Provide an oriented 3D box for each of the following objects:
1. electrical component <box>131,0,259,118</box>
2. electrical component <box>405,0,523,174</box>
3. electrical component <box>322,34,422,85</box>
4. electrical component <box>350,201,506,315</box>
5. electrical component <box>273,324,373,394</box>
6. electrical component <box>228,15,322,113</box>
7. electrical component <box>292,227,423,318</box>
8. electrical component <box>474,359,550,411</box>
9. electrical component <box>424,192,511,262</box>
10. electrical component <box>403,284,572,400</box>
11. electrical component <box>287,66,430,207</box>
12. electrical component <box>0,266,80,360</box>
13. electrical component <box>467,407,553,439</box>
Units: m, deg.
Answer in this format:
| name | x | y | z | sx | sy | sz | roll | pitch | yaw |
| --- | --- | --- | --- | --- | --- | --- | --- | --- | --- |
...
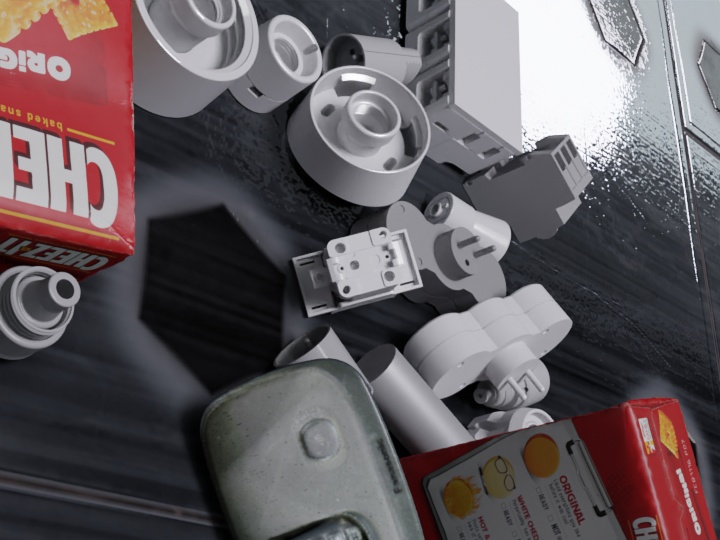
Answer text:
| name | x | y | z | sx | sy | sz | roll | pitch | yaw |
| --- | --- | --- | --- | --- | --- | --- | --- | --- | --- |
| electrical component | -0.112 | -0.157 | 0.671 | 0.108 | 0.060 | 0.108 | 24 | 56 | -41 |
| electrical component | 0.083 | -0.167 | 0.900 | 0.089 | 0.062 | 0.150 | 28 | 53 | -39 |
| electrical component | 0.013 | -0.157 | 0.829 | 0.081 | 0.043 | 0.043 | -8 | 79 | -50 |
| electrical component | 0.065 | -0.009 | 0.795 | 0.138 | 0.074 | 0.052 | 27 | 54 | -39 |
| electrical component | -0.015 | 0.080 | 0.686 | 0.081 | 0.043 | 0.043 | 56 | 40 | -14 |
| electrical component | -0.059 | -0.142 | 0.735 | 0.055 | 0.047 | 0.055 | 24 | 56 | -41 |
| electrical component | 0.000 | 0.000 | 0.713 | 0.081 | 0.064 | 0.042 | -15 | 83 | -9 |
| electrical component | 0.114 | 0.090 | 0.832 | 0.078 | 0.040 | 0.040 | -10 | 81 | -50 |
| electrical component | 0.082 | -0.034 | 0.854 | 0.065 | 0.044 | 0.044 | 30 | 52 | -31 |
| electrical component | 0.105 | 0.063 | 0.785 | 0.138 | 0.052 | 0.073 | -16 | 57 | -36 |
| electrical component | -0.001 | -0.093 | 0.760 | 0.099 | 0.064 | 0.099 | 11 | 58 | -19 |
| electrical component | -0.162 | 0.018 | 0.529 | 0.043 | 0.062 | 0.043 | 25 | 55 | -41 |
| electrical component | 0.113 | 0.134 | 0.797 | 0.078 | 0.057 | 0.058 | -40 | 104 | -50 |
